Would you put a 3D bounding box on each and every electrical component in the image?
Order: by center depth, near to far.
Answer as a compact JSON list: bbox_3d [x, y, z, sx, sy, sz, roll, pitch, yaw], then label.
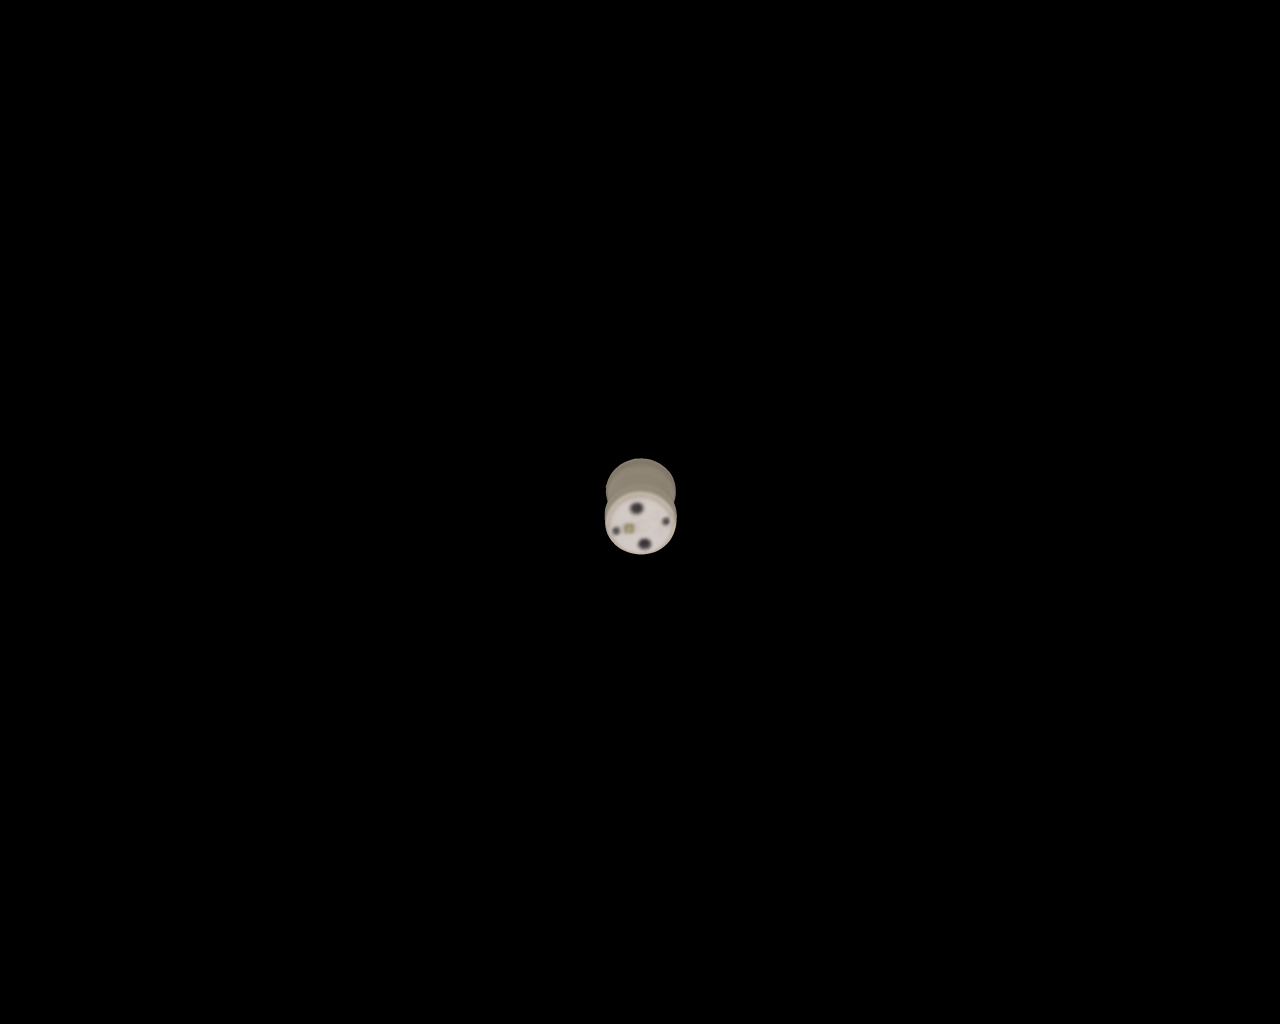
[{"bbox_3d":[0.001,-0.003,0.650,0.045,0.044,0.055,0,24,0],"label":"electrical component"}]
